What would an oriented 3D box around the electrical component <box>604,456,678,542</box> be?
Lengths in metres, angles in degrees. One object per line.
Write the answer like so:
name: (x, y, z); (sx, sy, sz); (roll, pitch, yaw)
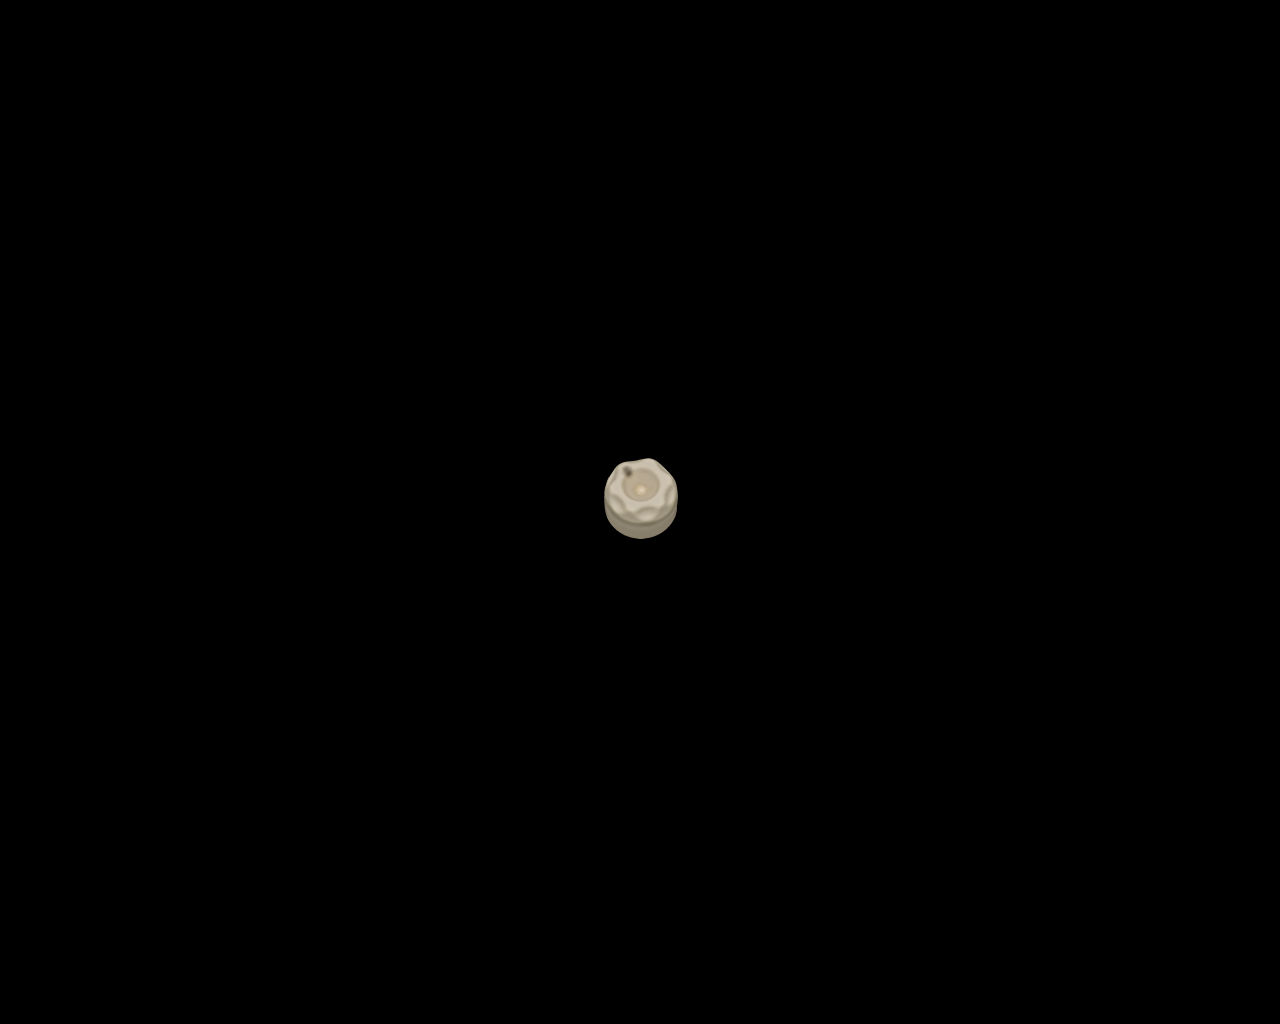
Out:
electrical component: (0.001, -0.003, 0.650); (0.043, 0.043, 0.062); (0, -28, 0)
